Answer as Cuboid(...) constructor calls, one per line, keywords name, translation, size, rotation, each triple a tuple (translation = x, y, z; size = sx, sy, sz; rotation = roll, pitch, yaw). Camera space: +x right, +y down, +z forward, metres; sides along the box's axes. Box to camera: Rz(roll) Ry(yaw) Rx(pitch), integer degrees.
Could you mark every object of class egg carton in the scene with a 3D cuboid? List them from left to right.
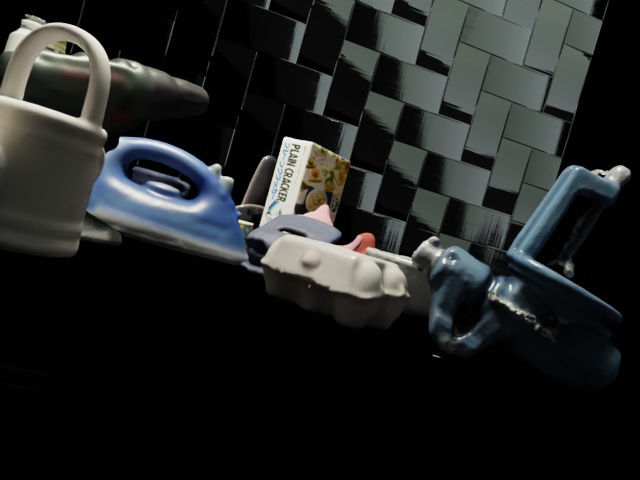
Cuboid(name="egg carton", translation=(0.014, 0.042, 0.598), size=(0.149, 0.069, 0.108), rotation=(17, 3, 37))

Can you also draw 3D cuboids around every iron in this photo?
Cuboid(name="iron", translation=(-0.206, -0.064, 0.780), size=(0.258, 0.141, 0.118), rotation=(15, 2, -9))

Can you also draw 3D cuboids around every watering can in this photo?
Cuboid(name="watering can", translation=(-0.237, -0.090, 0.484), size=(0.101, 0.194, 0.172), rotation=(15, 2, -9))

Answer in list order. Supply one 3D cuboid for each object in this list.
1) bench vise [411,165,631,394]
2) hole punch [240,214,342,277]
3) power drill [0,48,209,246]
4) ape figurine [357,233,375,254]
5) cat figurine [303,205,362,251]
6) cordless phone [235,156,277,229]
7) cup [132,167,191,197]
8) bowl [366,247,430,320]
Cuboid(name="bench vise", translation=(0.204, 0.019, 0.551), size=(0.207, 0.220, 0.121), rotation=(16, 2, -7))
Cuboid(name="hole punch", translation=(-0.036, 0.011, 0.762), size=(0.108, 0.091, 0.101), rotation=(17, 2, 22))
Cuboid(name="power drill", translation=(-0.245, -0.105, 0.638), size=(0.230, 0.208, 0.075), rotation=(14, 3, -44))
Cuboid(name="ape figurine", translation=(0.079, 0.031, 1.096), size=(0.076, 0.092, 0.078), rotation=(16, 2, 7))
Cuboid(name="cat figurine", translation=(0.009, 0.003, 0.929), size=(0.128, 0.118, 0.067), rotation=(15, 2, -13))
Cuboid(name="cordless phone", translation=(-0.138, -0.079, 1.092), size=(0.094, 0.185, 0.148), rotation=(16, 2, 11))
Cuboid(name="cup", translation=(-0.308, -0.080, 1.090), size=(0.117, 0.095, 0.092), rotation=(16, 2, 10))
Cuboid(name="bowl", translation=(0.134, 0.066, 0.790), size=(0.167, 0.075, 0.167), rotation=(16, 2, 0))
